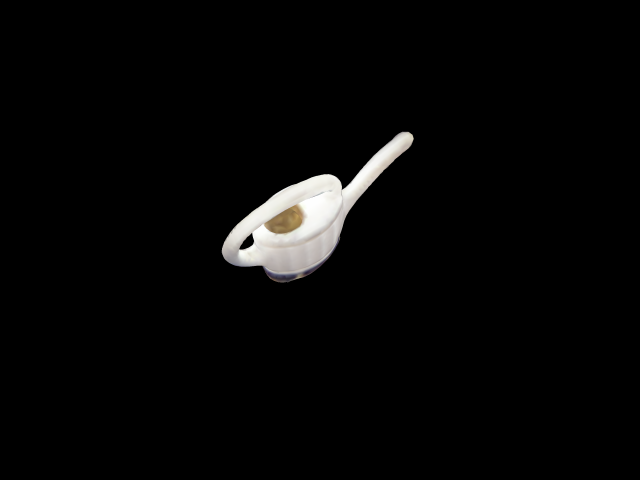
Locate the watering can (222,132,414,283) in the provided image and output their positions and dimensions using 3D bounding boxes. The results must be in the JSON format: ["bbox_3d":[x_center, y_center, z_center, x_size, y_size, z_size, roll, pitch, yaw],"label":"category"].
[{"bbox_3d":[0.003,-0.043,0.850,0.350,0.105,0.220,-29,-22,-14],"label":"watering can"}]
